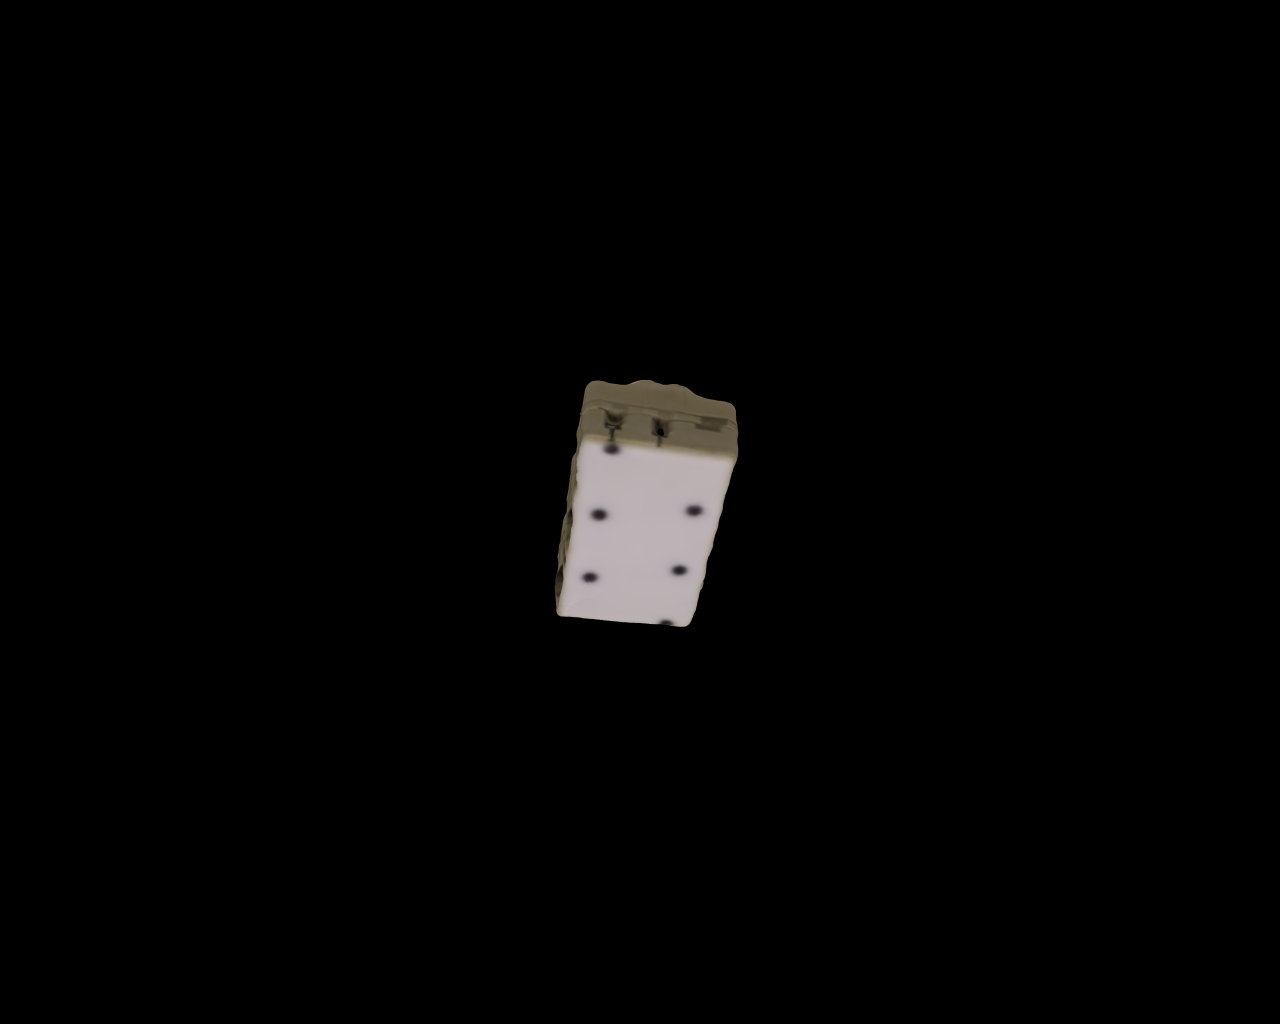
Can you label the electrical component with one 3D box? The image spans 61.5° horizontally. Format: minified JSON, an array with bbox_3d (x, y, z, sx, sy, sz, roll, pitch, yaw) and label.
[{"bbox_3d":[0.001,-0.003,0.650,0.089,0.150,0.062,7,43,-7],"label":"electrical component"}]
